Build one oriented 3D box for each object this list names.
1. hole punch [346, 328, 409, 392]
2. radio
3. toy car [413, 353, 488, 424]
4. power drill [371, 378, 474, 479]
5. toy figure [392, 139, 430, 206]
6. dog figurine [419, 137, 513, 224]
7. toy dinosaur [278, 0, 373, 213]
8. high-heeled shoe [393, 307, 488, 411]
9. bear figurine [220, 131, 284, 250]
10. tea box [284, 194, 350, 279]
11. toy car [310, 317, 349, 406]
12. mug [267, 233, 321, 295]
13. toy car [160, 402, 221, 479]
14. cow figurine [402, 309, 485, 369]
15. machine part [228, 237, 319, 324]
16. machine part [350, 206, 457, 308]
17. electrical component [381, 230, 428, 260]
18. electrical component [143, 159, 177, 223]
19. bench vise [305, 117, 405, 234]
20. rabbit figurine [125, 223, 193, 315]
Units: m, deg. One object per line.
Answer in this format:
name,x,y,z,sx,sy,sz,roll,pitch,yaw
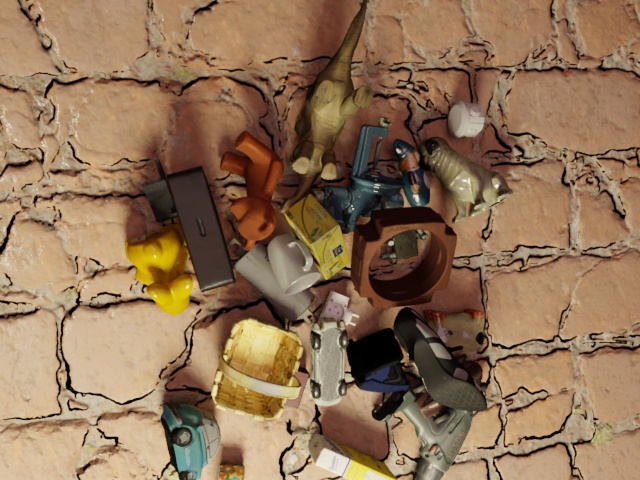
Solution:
hole punch,0.120,0.260,1.120,0.116,0.142,0.092,-20,120,4
radio,-0.229,-0.020,1.050,0.073,0.131,0.229,-15,93,-10
toy car,0.280,0.312,1.140,0.202,0.053,0.089,-18,71,-38
power drill,0.212,0.418,1.157,0.207,0.086,0.232,41,81,-4
toy figure,0.197,-0.147,1.156,0.058,0.064,0.154,-24,108,-14
dog figurine,0.319,-0.152,1.178,0.172,0.121,0.190,-13,73,-43
toy dinosaur,0.017,-0.268,1.058,0.105,0.199,0.471,23,96,-18
high-heeled shoe,0.245,0.242,1.099,0.248,0.145,0.086,39,119,-20
bear figurine,-0.140,-0.091,1.052,0.132,0.120,0.196,27,56,-22
tea box,-0.002,-0.003,1.062,0.068,0.169,0.098,-37,64,-7
toy car,0.017,0.252,1.114,0.073,0.056,0.201,-3,108,-11
mug,-0.056,0.037,1.037,0.081,0.109,0.107,-21,67,-29
toy car,-0.248,0.391,1.063,0.103,0.109,0.161,-15,102,-28
cow figurine,0.263,0.216,1.168,0.195,0.085,0.127,-3,84,-11
machine part,-0.093,0.083,1.102,0.079,0.079,0.243,-45,97,-8
machine part,0.168,0.035,1.108,0.201,0.087,0.200,-4,120,-12
electrical component,0.183,0.003,1.170,0.102,0.045,0.078,-3,89,-11
electrical component,-0.319,-0.096,1.063,0.048,0.075,0.119,-21,98,-11
bench vise,0.086,-0.136,1.105,0.224,0.129,0.240,6,106,-18
rabbit figurine,-0.293,0.069,1.043,0.122,0.162,0.173,-19,111,-22
